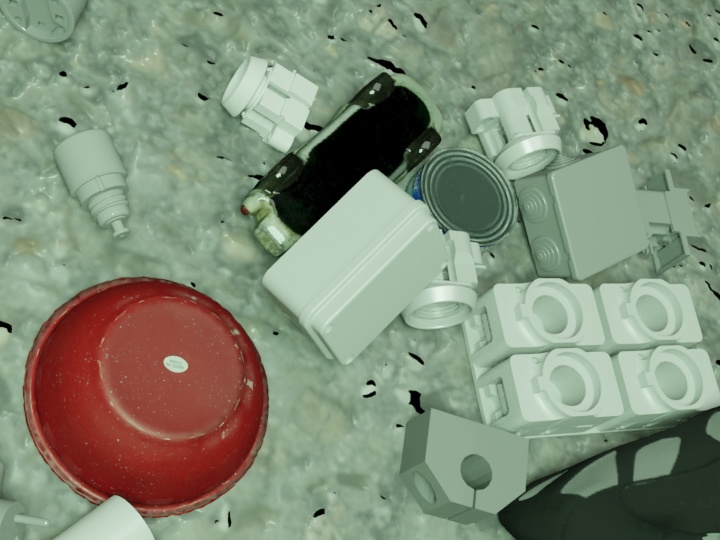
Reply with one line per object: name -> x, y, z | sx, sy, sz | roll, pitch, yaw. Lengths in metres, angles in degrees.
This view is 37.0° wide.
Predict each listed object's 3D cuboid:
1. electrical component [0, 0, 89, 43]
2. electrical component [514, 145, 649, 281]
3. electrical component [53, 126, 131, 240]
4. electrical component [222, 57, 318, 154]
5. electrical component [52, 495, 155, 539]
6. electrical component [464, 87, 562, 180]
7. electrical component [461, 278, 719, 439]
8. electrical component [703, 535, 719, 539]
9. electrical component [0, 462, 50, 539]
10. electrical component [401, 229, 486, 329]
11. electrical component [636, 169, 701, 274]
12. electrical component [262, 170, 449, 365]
electrical component -> -0.217, -0.196, 0.753 | 0.055, 0.055, 0.047 | 27, 54, -13
electrical component -> 0.177, -0.045, 0.864 | 0.100, 0.048, 0.099 | -22, 101, -33
electrical component -> -0.174, -0.057, 0.716 | 0.040, 0.040, 0.078 | -19, 77, -32
electrical component -> -0.069, -0.126, 0.799 | 0.055, 0.048, 0.066 | 30, 57, -20
electrical component -> -0.161, 0.170, 0.612 | 0.081, 0.043, 0.043 | -35, 85, -34
electrical component -> 0.131, -0.111, 0.884 | 0.078, 0.058, 0.057 | -8, 68, -29
electrical component -> 0.180, 0.067, 0.821 | 0.186, 0.060, 0.105 | 0, 67, -26
electrical component -> 0.259, 0.199, 0.808 | 0.077, 0.043, 0.079 | 10, 63, -22
electrical component -> -0.211, 0.142, 0.590 | 0.079, 0.044, 0.077 | 7, 61, 5
electrical component -> 0.055, 0.008, 0.789 | 0.078, 0.058, 0.057 | 5, 62, -25
electrical component -> 0.249, -0.042, 0.918 | 0.064, 0.042, 0.081 | 4, 65, -23
electrical component -> 0.000, 0.000, 0.724 | 0.113, 0.078, 0.057 | -45, 63, -9
